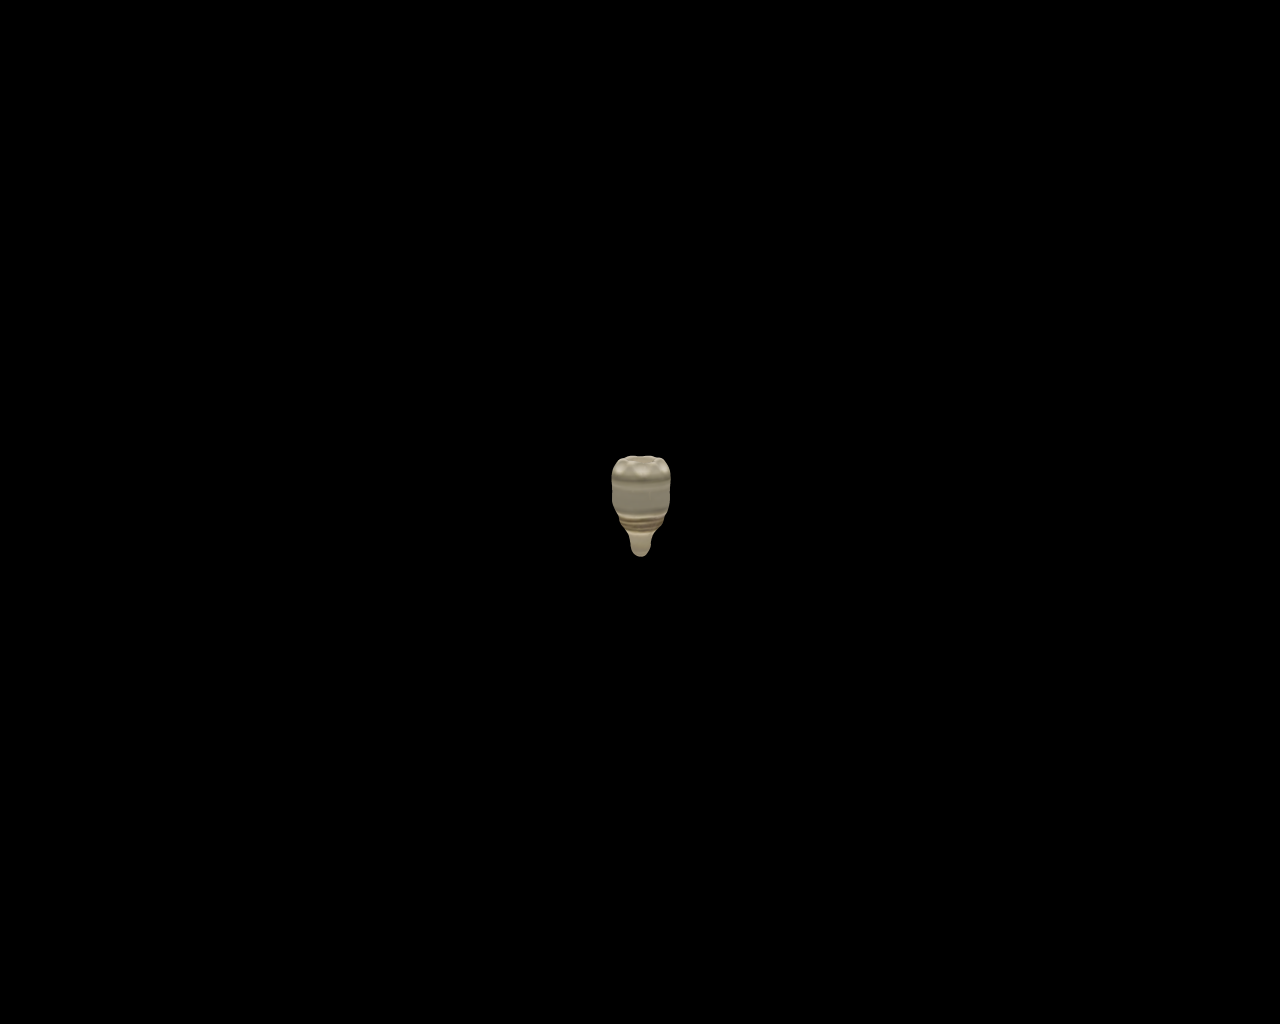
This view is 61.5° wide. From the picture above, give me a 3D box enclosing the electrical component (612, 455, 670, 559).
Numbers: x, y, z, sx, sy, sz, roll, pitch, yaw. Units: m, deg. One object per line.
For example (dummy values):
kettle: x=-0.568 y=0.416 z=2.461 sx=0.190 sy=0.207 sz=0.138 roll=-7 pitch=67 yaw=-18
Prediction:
electrical component: x=0.001 y=-0.003 z=0.650 sx=0.035 sy=0.061 sz=0.035 roll=0 pitch=11 yaw=0
